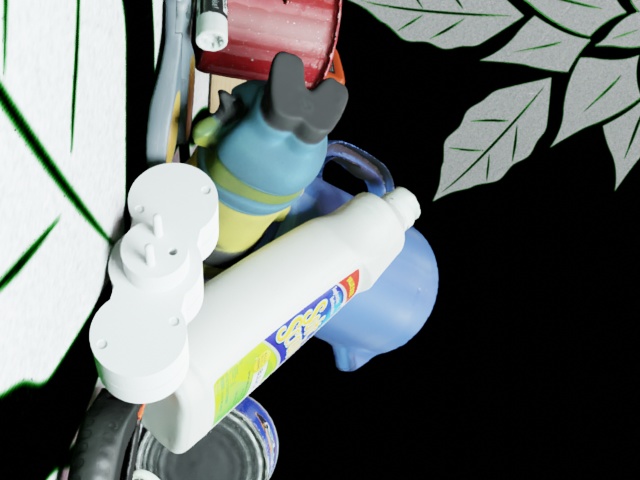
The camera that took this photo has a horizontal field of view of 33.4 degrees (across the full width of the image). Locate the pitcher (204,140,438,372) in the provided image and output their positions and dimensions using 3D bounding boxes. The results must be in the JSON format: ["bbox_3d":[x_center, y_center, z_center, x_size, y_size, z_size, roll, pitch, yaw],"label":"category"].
[{"bbox_3d":[-0.006,0.001,0.889,0.242,0.145,0.149,29,26,-57],"label":"pitcher"}]

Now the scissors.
[{"bbox_3d":[-0.087,-0.118,0.623,0.202,0.016,0.096,98,2,-53],"label":"scissors"}]

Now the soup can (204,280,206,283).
[{"bbox_3d":[-0.087,0.069,0.901,0.102,0.068,0.068,-79,178,-60],"label":"soup can"}]

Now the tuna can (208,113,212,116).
[{"bbox_3d":[-0.081,-0.068,0.905,0.086,0.034,0.086,13,86,-89],"label":"tuna can"}]

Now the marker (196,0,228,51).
[{"bbox_3d":[-0.066,-0.170,0.654,0.020,0.020,0.121,97,-9,-62],"label":"marker"}]

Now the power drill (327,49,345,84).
[{"bbox_3d":[-0.038,-0.108,1.073,0.184,0.057,0.188,-100,-150,-60],"label":"power drill"}]

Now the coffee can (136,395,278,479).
[{"bbox_3d":[-0.089,0.178,0.877,0.140,0.103,0.103,81,19,-86],"label":"coffee can"}]

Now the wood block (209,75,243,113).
[{"bbox_3d":[-0.031,-0.201,0.838,0.090,0.091,0.206,-79,178,-48],"label":"wood block"}]

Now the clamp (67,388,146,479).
[{"bbox_3d":[-0.122,0.146,0.558,0.120,0.039,0.171,108,-11,-55],"label":"clamp"}]

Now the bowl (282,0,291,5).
[{"bbox_3d":[-0.043,-0.215,0.600,0.162,0.055,0.162,179,-90,-86],"label":"bowl"}]

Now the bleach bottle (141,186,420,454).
[{"bbox_3d":[-0.020,0.034,0.722,0.250,0.068,0.103,-38,157,-30],"label":"bleach bottle"}]

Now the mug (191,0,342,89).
[{"bbox_3d":[-0.041,-0.148,0.719,0.117,0.081,0.093,-138,-123,-70],"label":"mug"}]
